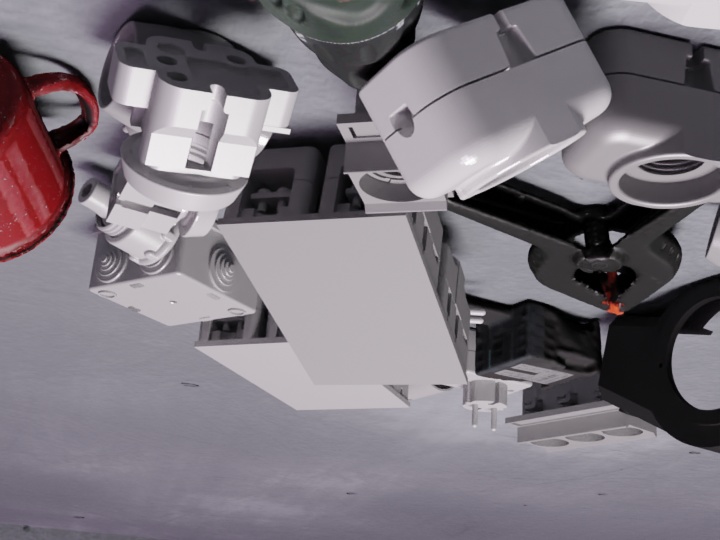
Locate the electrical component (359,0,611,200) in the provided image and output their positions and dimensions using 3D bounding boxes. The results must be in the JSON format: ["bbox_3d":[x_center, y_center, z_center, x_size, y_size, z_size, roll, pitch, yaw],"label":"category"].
[{"bbox_3d":[0.056,-0.070,0.451,0.095,0.059,0.054,-26,176,-34],"label":"electrical component"}]

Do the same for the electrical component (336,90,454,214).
[{"bbox_3d":[0.019,-0.066,0.523,0.042,0.063,0.081,-2,158,13],"label":"electrical component"}]

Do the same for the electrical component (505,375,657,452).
[{"bbox_3d":[0.204,0.124,0.977,0.079,0.063,0.121,21,153,-36],"label":"electrical component"}]

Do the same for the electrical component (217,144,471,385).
[{"bbox_3d":[0.000,0.000,0.656,0.105,0.060,0.186,-2,146,16],"label":"electrical component"}]

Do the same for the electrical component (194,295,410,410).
[{"bbox_3d":[-0.037,0.058,0.858,0.105,0.060,0.186,-4,157,21],"label":"electrical component"}]

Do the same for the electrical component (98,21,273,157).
[{"bbox_3d":[-0.092,-0.081,0.532,0.077,0.044,0.079,17,155,-31],"label":"electrical component"}]

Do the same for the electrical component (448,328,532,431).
[{"bbox_3d":[0.106,0.097,0.907,0.066,0.076,0.047,14,157,-23],"label":"electrical component"}]

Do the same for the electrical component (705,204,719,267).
[{"bbox_3d":[0.239,-0.004,0.620,0.077,0.044,0.079,16,137,14],"label":"electrical component"}]

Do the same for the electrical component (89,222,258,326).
[{"bbox_3d":[-0.126,0.001,0.743,0.100,0.048,0.100,-9,155,32],"label":"electrical component"}]

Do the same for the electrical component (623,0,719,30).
[{"bbox_3d":[0.128,-0.122,0.369,0.095,0.053,0.059,5,159,-2],"label":"electrical component"}]

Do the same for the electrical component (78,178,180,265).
[{"bbox_3d":[-0.144,-0.035,0.664,0.048,0.048,0.062,-15,145,40],"label":"electrical component"}]

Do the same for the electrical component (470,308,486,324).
[{"bbox_3d":[0.054,0.032,0.791,0.076,0.047,0.083,3,159,3],"label":"electrical component"}]

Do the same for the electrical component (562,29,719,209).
[{"bbox_3d":[0.144,-0.067,0.502,0.095,0.059,0.053,9,158,-13],"label":"electrical component"}]

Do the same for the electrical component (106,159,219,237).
[{"bbox_3d":[-0.111,-0.046,0.620,0.055,0.048,0.066,16,143,-23],"label":"electrical component"}]

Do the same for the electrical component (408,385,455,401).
[{"bbox_3d":[0.046,0.093,0.955,0.043,0.043,0.081,18,154,-32],"label":"electrical component"}]

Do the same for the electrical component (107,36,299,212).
[{"bbox_3d":[-0.072,-0.063,0.470,0.078,0.058,0.057,5,122,-24],"label":"electrical component"}]
